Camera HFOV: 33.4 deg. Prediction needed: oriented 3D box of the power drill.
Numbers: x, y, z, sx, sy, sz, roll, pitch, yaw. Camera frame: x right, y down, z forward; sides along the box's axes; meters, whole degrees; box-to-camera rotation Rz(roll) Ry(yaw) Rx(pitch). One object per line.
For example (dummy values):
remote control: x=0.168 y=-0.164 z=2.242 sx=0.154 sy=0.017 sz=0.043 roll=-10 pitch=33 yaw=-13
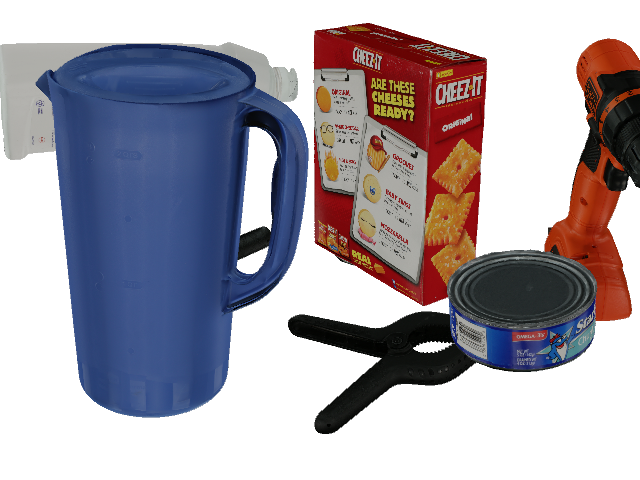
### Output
power drill: x=0.219 y=-0.034 z=0.794 sx=0.057 sy=0.188 sz=0.184 roll=4 pitch=35 yaw=-2

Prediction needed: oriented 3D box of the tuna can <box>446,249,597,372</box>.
tuna can: x=0.118 y=0.040 z=0.625 sx=0.086 sy=0.034 sz=0.086 roll=-6 pitch=28 yaw=3

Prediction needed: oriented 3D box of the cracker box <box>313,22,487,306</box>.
cracker box: x=0.067 y=-0.072 z=0.954 sx=0.072 sy=0.214 sz=0.164 roll=-17 pitch=29 yaw=-32

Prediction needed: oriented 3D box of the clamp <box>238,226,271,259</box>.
clamp: x=-0.133 y=0.024 z=1.220 sx=0.120 sy=0.039 sz=0.171 roll=-2 pitch=33 yaw=25

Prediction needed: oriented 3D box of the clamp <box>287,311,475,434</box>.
clamp: x=0.075 y=0.122 z=1.075 sx=0.210 sy=0.036 sz=0.164 roll=-7 pitch=38 yaw=0

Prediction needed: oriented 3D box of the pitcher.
pitcher: x=-0.104 y=-0.003 z=0.727 sx=0.144 sy=0.243 sz=0.149 roll=-10 pitch=28 yaw=-27

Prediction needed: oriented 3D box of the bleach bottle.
bleach bottle: x=-0.145 y=-0.124 z=0.918 sx=0.250 sy=0.068 sz=0.103 roll=-4 pitch=-31 yaw=-17

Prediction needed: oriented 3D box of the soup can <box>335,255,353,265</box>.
soup can: x=0.049 y=-0.029 z=1.252 sx=0.068 sy=0.102 sz=0.068 roll=1 pitch=28 yaw=-1
